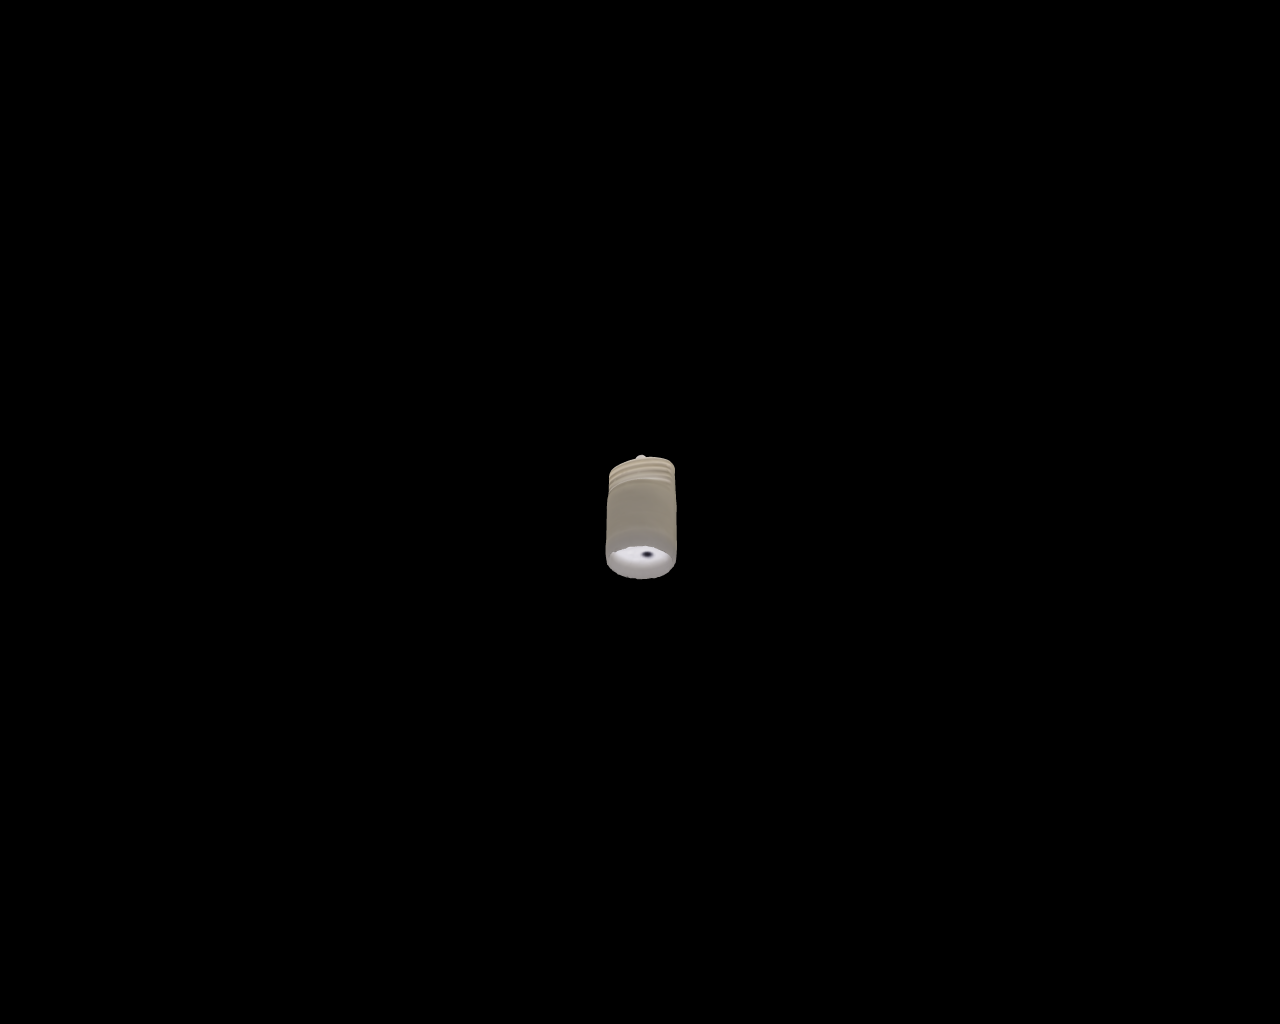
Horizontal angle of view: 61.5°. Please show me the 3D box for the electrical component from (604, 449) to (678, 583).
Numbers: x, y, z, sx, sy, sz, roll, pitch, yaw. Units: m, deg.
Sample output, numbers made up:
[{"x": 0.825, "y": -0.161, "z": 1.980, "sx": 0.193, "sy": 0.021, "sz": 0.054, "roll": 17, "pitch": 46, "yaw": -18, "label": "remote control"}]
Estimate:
[{"x": 0.001, "y": -0.003, "z": 0.650, "sx": 0.043, "sy": 0.081, "sz": 0.043, "roll": 0, "pitch": -33, "yaw": 0, "label": "electrical component"}]
